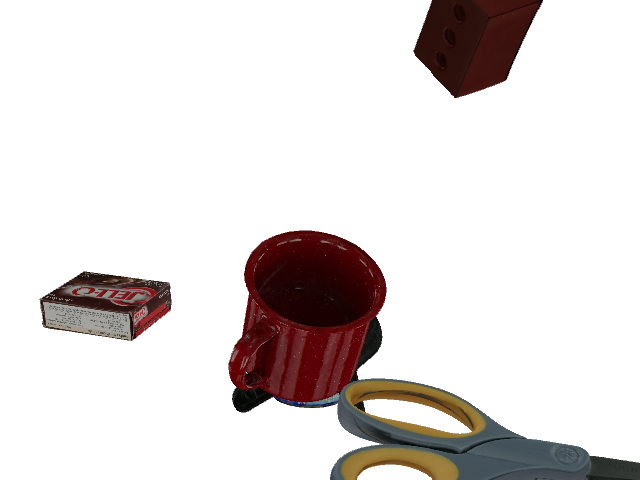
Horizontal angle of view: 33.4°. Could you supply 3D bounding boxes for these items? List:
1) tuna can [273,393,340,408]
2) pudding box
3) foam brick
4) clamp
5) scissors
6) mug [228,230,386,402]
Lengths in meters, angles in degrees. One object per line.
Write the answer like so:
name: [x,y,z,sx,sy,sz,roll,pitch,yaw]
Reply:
tuna can: [-0.012,0.150,1.154,0.086,0.034,0.086,1,14,-1]
pudding box: [-0.231,0.070,1.155,0.114,0.039,0.090,4,18,19]
foam brick: [0.107,-0.148,0.739,0.051,0.053,0.078,-24,-28,-28]
clamp: [0.014,0.106,0.944,0.120,0.039,0.171,17,44,27]
scissors: [0.092,0.105,0.456,0.202,0.016,0.096,15,33,24]
mug: [-0.017,0.059,0.707,0.093,0.082,0.117,33,46,21]
